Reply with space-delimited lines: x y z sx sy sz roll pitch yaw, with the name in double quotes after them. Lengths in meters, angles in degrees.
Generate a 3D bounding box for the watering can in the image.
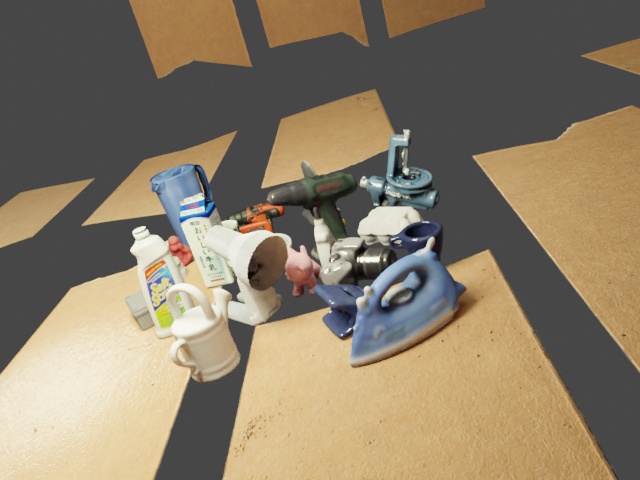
-0.228 0.161 1.092 0.100 0.194 0.173 -12 25 11 "watering can"

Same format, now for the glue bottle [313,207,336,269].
0.012 0.005 1.293 0.037 0.173 0.078 -11 25 14 "glue bottle"

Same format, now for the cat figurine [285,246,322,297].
-0.040 0.060 1.278 0.067 0.118 0.128 -11 25 14 "cat figurine"

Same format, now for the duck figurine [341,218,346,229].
0.024 -0.062 1.534 0.077 0.086 0.104 -14 24 7 "duck figurine"

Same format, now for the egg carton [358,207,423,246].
0.172 -0.034 1.396 0.149 0.069 0.107 1 30 35 "egg carton"

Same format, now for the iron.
0.138 0.106 1.031 0.259 0.142 0.118 -30 27 -26 "iron"

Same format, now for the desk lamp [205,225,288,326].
-0.155 0.071 1.212 0.202 0.214 0.118 7 34 42 "desk lamp"

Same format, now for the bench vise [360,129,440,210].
0.193 -0.172 1.493 0.207 0.220 0.121 -10 25 16 "bench vise"

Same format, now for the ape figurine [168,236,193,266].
-0.401 0.032 1.608 0.078 0.092 0.076 -19 24 -4 "ape figurine"

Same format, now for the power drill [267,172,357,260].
-0.001 -0.062 1.402 0.230 0.209 0.075 -28 26 -22 "power drill"

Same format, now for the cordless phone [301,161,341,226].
-0.021 -0.147 1.625 0.094 0.185 0.147 -25 25 -16 "cordless phone"

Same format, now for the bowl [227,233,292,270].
-0.139 0.054 1.410 0.167 0.075 0.167 -14 24 7 "bowl"

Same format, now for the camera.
0.087 0.052 1.230 0.136 0.101 0.143 -3 28 29 "camera"

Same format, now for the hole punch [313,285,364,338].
0.051 0.121 1.119 0.101 0.091 0.108 -25 25 -16 "hole punch"

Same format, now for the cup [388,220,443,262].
0.211 0.020 1.224 0.117 0.095 0.091 -12 25 11 "cup"
